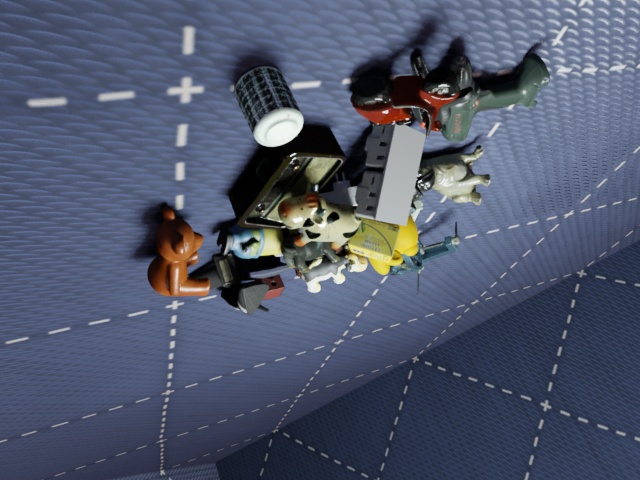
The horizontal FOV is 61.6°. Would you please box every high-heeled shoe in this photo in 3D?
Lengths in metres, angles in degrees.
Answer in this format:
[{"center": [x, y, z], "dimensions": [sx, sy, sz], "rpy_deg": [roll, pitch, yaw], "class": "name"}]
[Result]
[{"center": [-0.199, 0.121, 1.280], "dimensions": [0.086, 0.145, 0.248], "rpy_deg": [-62, 165, -17], "class": "high-heeled shoe"}]

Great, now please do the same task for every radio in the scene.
[{"center": [-0.069, -0.113, 1.015], "dimensions": [0.131, 0.073, 0.229], "rpy_deg": [0, 144, -40], "class": "radio"}]

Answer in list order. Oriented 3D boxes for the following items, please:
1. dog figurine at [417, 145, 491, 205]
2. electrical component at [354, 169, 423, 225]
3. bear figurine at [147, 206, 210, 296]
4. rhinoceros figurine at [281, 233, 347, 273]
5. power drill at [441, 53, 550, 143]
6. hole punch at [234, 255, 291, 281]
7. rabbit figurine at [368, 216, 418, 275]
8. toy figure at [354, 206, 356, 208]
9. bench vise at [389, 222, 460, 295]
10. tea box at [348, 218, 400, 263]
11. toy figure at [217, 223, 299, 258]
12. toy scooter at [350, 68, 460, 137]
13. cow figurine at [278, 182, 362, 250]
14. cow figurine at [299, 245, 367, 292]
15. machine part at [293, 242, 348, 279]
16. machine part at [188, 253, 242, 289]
[{"center": [0.276, -0.138, 1.253], "dimensions": [0.191, 0.121, 0.172], "rpy_deg": [-7, 149, -3], "class": "dog figurine"}, {"center": [0.151, -0.102, 1.151], "dimensions": [0.115, 0.134, 0.058], "rpy_deg": [-36, 152, 19], "class": "electrical component"}, {"center": [-0.272, 0.025, 1.063], "dimensions": [0.132, 0.120, 0.195], "rpy_deg": [-7, 144, -38], "class": "bear figurine"}, {"center": [-0.002, -0.004, 1.175], "dimensions": [0.190, 0.112, 0.073], "rpy_deg": [-26, -159, -28], "class": "rhinoceros figurine"}, {"center": [0.323, -0.283, 1.020], "dimensions": [0.207, 0.086, 0.231], "rpy_deg": [-24, 156, -9], "class": "power drill"}, {"center": [-0.137, 0.057, 1.265], "dimensions": [0.142, 0.092, 0.115], "rpy_deg": [-15, 156, -25], "class": "hole punch"}, {"center": [0.148, 0.001, 1.325], "dimensions": [0.173, 0.162, 0.122], "rpy_deg": [-5, 159, -28], "class": "rabbit figurine"}, {"center": [0.027, -0.028, 1.262], "dimensions": [0.154, 0.064, 0.058], "rpy_deg": [-26, -165, -2], "class": "toy figure"}, {"center": [0.290, 0.038, 1.523], "dimensions": [0.241, 0.129, 0.223], "rpy_deg": [-18, 140, 31], "class": "bench vise"}, {"center": [0.119, 0.002, 1.178], "dimensions": [0.098, 0.068, 0.169], "rpy_deg": [16, 176, 9], "class": "tea box"}, {"center": [-0.129, -0.004, 1.164], "dimensions": [0.180, 0.082, 0.089], "rpy_deg": [0, 147, -36], "class": "toy figure"}, {"center": [0.150, -0.227, 0.920], "dimensions": [0.184, 0.075, 0.135], "rpy_deg": [0, 154, 22], "class": "toy scooter"}, {"center": [0.001, -0.043, 1.030], "dimensions": [0.195, 0.085, 0.127], "rpy_deg": [8, 146, -43], "class": "cow figurine"}, {"center": [0.032, 0.059, 1.310], "dimensions": [0.167, 0.068, 0.098], "rpy_deg": [-21, 146, -3], "class": "cow figurine"}, {"center": [0.005, 0.033, 1.371], "dimensions": [0.179, 0.056, 0.179], "rpy_deg": [-18, 153, -10], "class": "machine part"}, {"center": [-0.250, 0.083, 1.244], "dimensions": [0.139, 0.084, 0.039], "rpy_deg": [-24, 180, 19], "class": "machine part"}]
